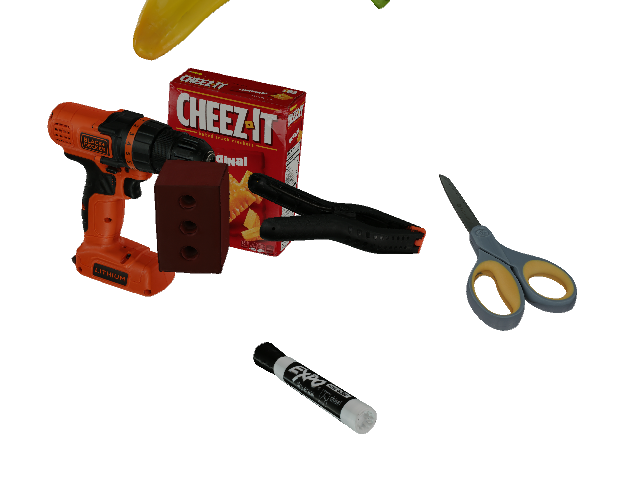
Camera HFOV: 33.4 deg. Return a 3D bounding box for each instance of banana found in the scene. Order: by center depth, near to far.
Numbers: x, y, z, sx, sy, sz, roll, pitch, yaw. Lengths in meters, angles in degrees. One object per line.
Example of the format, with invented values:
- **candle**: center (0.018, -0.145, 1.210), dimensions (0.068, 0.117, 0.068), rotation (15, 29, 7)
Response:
- **banana**: center (-0.039, -0.167, 0.679), dimensions (0.197, 0.069, 0.037), rotation (-20, -10, -31)

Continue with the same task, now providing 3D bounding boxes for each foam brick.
- **foam brick**: center (-0.102, -0.020, 0.857), dimensions (0.053, 0.078, 0.051), rotation (2, 25, 4)

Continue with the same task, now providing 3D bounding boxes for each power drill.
- **power drill**: center (-0.187, -0.040, 1.078), dimensions (0.185, 0.188, 0.057), rotation (17, 32, 23)

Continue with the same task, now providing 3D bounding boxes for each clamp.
- **clamp**: center (0.018, -0.018, 1.193), dimensions (0.210, 0.036, 0.164), rotation (15, 21, -7)

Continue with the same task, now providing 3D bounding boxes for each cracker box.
- **cracker box**: center (-0.114, -0.098, 1.376), dimensions (0.164, 0.214, 0.072), rotation (13, 29, 14)

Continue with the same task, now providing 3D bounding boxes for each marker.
- **marker**: center (-0.007, 0.097, 0.724), dimensions (0.020, 0.020, 0.121), rotation (0, 17, -39)

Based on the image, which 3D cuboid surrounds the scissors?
- **scissors**: center (0.155, 0.003, 0.895), dimensions (0.096, 0.016, 0.201), rotation (1, 38, -1)
